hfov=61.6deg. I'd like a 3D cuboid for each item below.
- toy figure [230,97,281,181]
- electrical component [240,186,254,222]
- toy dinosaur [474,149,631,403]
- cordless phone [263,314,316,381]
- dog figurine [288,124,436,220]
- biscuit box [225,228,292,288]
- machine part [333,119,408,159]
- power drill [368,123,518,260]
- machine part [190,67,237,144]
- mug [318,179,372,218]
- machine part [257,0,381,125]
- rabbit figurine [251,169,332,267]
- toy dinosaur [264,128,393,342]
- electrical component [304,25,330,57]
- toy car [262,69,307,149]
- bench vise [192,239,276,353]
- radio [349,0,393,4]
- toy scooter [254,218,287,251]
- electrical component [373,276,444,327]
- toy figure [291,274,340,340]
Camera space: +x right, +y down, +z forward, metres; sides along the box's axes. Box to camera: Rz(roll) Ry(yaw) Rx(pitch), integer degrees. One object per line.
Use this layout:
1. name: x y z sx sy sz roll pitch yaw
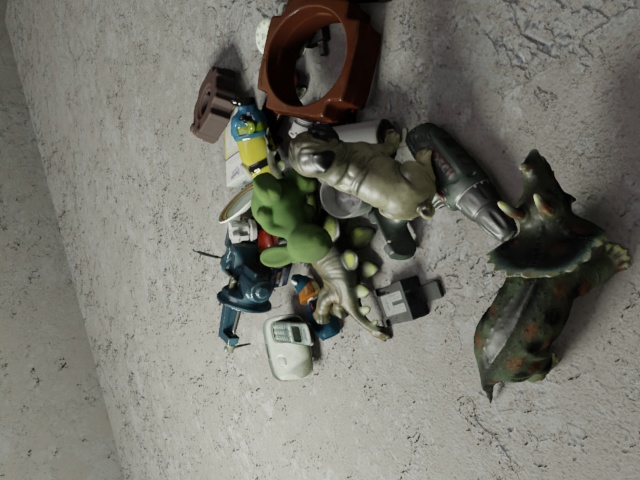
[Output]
1. toy figure: -0.135 -0.206 1.119 0.089 0.082 0.180 0 108 31
2. electrical component: -0.167 -0.083 1.284 0.078 0.045 0.102 -119 36 -66
3. toy dinosaur: 0.258 0.098 0.686 0.131 0.192 0.404 37 124 42
4. cordless phone: -0.045 0.230 1.141 0.184 0.089 0.146 -12 89 63
5. dog figurine: 0.062 -0.089 0.775 0.173 0.190 0.121 39 121 40
6. biscuit box: -0.151 0.032 1.274 0.203 0.059 0.062 42 129 37
7. machine part: 0.045 -0.163 0.945 0.243 0.079 0.079 0 99 34
8. power drill: 0.175 -0.050 0.842 0.207 0.086 0.232 -51 58 48
9. machine part: -0.254 -0.323 1.279 0.179 0.056 0.179 -34 49 51
10. mug: 0.052 -0.085 0.950 0.110 0.107 0.080 32 108 27
11. machine part: -0.003 -0.313 0.952 0.201 0.087 0.201 18 100 34
12. rabbit figurine: -0.053 -0.019 0.944 0.170 0.121 0.159 52 129 29
13. toy dinosaur: -0.002 -0.003 1.047 0.471 0.105 0.198 52 127 13
14. electrical component: -0.010 -0.396 1.033 0.063 0.021 0.094 -6 95 51
15. toy car: -0.093 -0.278 1.138 0.089 0.053 0.202 41 132 12
16. bench vise: -0.186 0.127 1.185 0.224 0.129 0.240 25 105 44
17. radio: 0.038 -0.475 0.915 0.230 0.073 0.131 25 117 46
18. toy scooter: -0.097 -0.045 1.166 0.135 0.075 0.184 145 115 -67
19. electrical component: 0.155 0.103 0.928 0.119 0.048 0.075 -23 81 52
20. toy figure: -0.010 0.133 1.126 0.154 0.058 0.064 62 160 16
